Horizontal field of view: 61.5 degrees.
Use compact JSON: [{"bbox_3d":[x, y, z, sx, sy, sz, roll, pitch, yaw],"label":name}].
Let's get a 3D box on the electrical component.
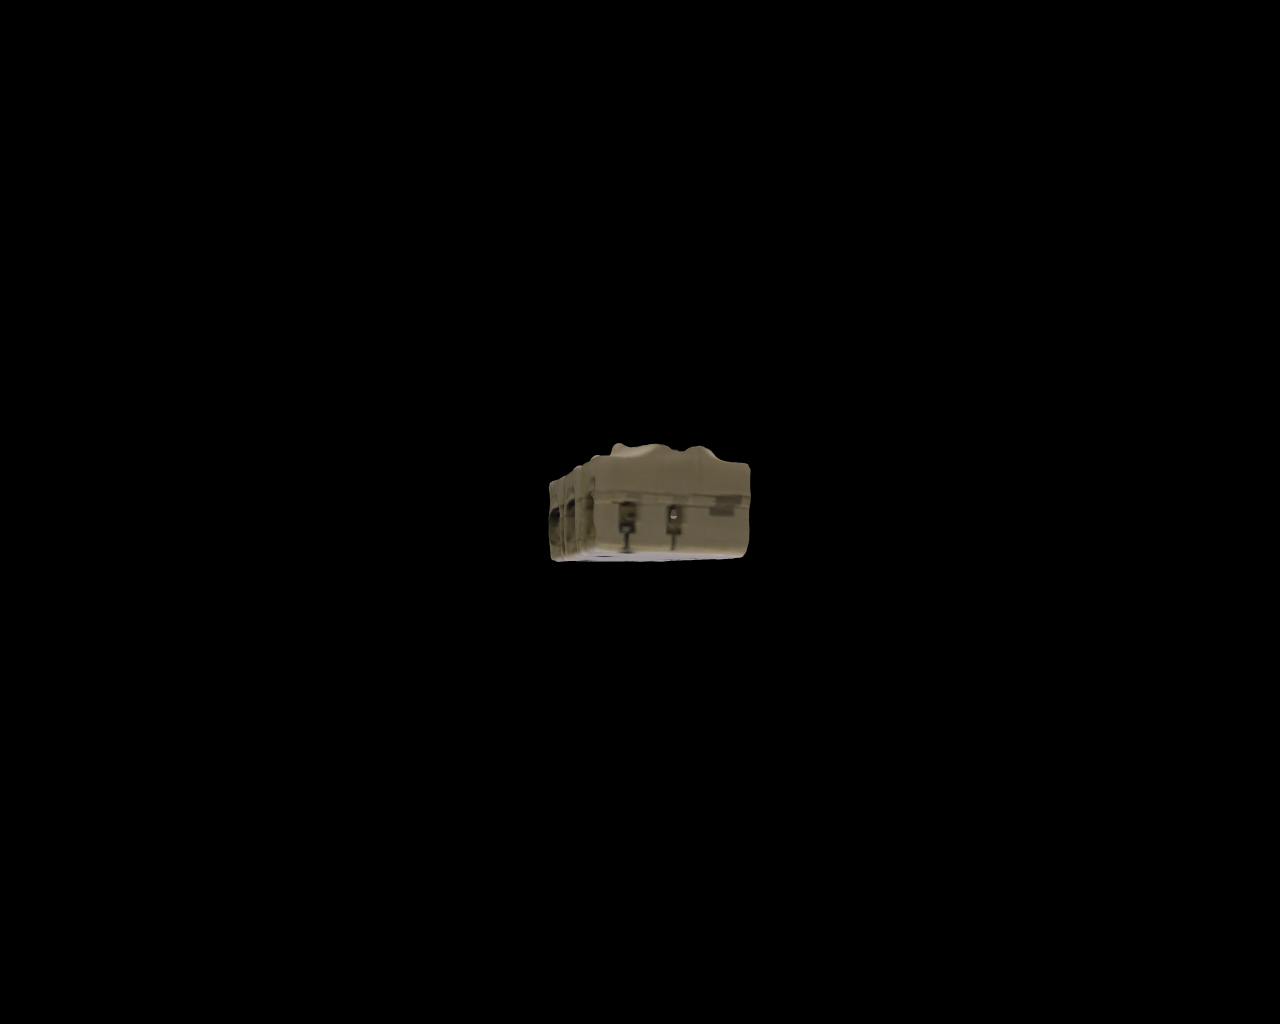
[{"bbox_3d":[0.001,-0.003,0.650,0.089,0.061,0.150,1,-5,-15],"label":"electrical component"}]
